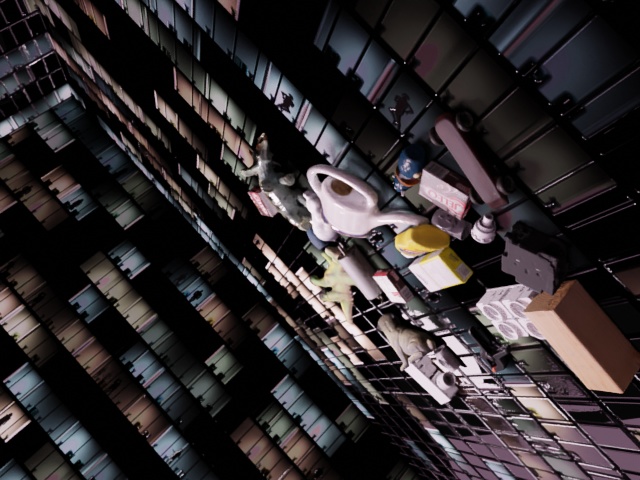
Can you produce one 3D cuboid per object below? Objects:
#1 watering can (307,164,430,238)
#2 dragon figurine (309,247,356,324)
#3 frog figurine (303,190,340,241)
[{"bbox_3d":[0.112,-0.077,1.342,0.350,0.105,0.219,31,156,17],"label":"watering can"},{"bbox_3d":[0.104,0.166,1.789,0.243,0.124,0.403,6,136,49],"label":"dragon figurine"},{"bbox_3d":[0.005,-0.077,1.526,0.159,0.123,0.137,38,179,-5],"label":"frog figurine"}]
